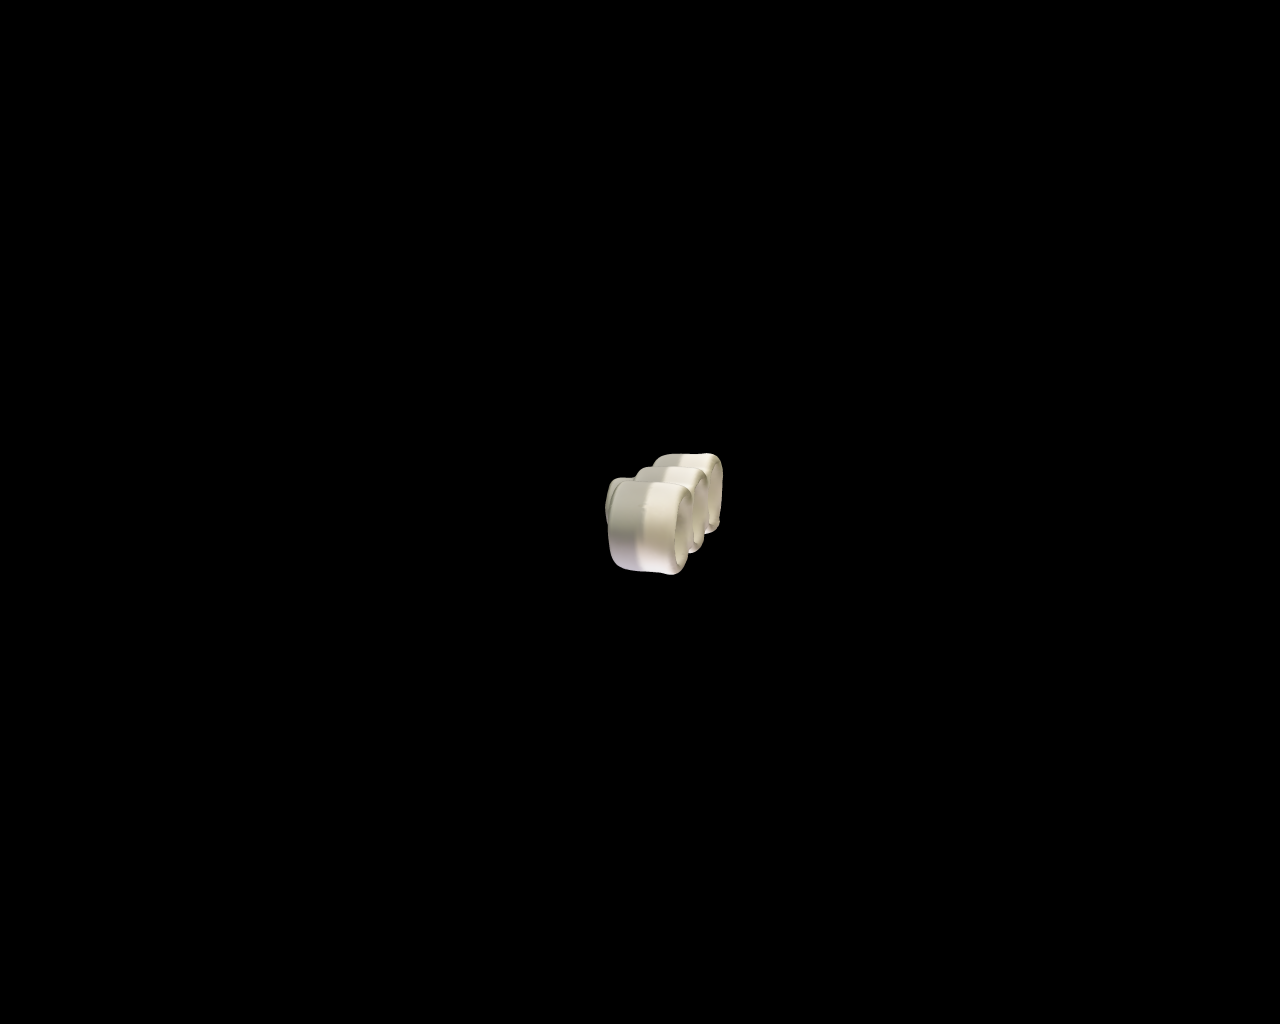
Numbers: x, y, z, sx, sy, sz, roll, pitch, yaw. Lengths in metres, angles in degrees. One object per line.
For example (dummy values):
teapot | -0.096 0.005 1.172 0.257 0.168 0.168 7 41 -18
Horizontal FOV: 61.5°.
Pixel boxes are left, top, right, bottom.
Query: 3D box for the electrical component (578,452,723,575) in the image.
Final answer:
electrical component | 0.001 -0.003 0.650 0.074 0.052 0.138 4 15 15
